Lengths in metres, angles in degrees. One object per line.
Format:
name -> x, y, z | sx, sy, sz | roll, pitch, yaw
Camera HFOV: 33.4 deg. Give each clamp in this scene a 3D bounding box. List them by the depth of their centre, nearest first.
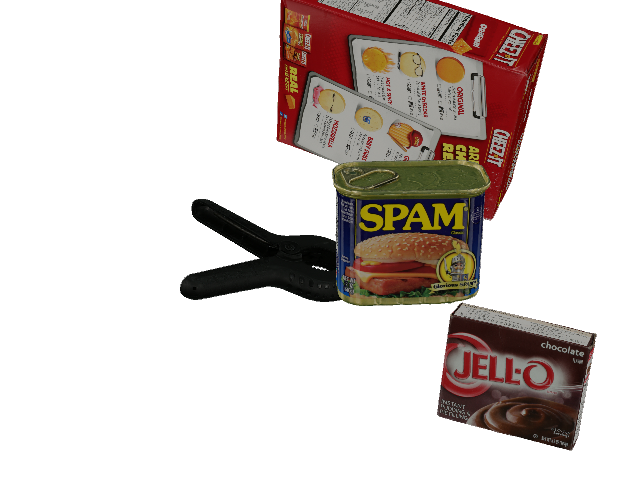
clamp -> -0.040, 0.026, 1.060 | 0.210, 0.036, 0.164 | 14, 31, -2

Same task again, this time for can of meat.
can of meat -> 0.059, -0.005, 0.713 | 0.102, 0.084, 0.057 | -1, 24, -2

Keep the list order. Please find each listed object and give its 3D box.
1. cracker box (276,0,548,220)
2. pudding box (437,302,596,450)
cracker box -> 0.071, -0.129, 0.916 | 0.214, 0.164, 0.072 | 21, 50, 15
pudding box -> 0.154, 0.106, 0.843 | 0.114, 0.090, 0.039 | 11, 21, 18
